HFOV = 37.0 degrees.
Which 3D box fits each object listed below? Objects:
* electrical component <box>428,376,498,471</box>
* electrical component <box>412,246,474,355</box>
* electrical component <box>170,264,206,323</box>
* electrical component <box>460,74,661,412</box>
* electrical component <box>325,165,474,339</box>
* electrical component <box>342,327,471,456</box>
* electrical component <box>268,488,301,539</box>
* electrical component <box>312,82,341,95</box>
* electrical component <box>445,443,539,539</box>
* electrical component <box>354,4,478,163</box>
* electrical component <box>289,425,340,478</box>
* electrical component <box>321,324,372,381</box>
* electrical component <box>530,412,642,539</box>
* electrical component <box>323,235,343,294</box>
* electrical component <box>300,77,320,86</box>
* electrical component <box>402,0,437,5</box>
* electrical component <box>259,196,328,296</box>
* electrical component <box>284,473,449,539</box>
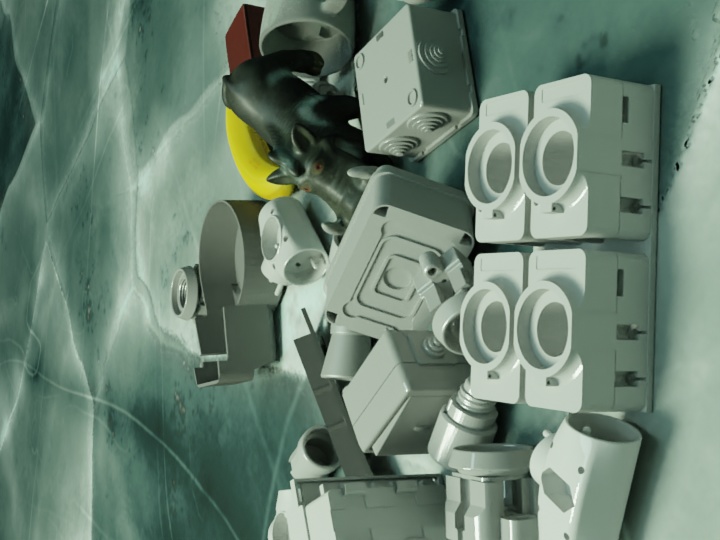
[{"bbox_3d":[0.073,0.100,0.722,0.040,0.040,0.078,48,127,52],"label":"electrical component"},{"bbox_3d":[0.068,0.023,0.713,0.048,0.066,0.055,-39,35,17],"label":"electrical component"},{"bbox_3d":[-0.165,0.025,1.137,0.058,0.057,0.078,-63,37,36],"label":"electrical component"},{"bbox_3d":[0.116,-0.013,0.639,0.105,0.060,0.186,-2,85,61],"label":"electrical component"},{"bbox_3d":[0.027,-0.010,0.770,0.057,0.078,0.113,-87,18,-54],"label":"electrical component"},{"bbox_3d":[0.039,0.085,0.763,0.096,0.062,0.061,-58,40,40],"label":"electrical component"},{"bbox_3d":[-0.055,0.230,0.932,0.079,0.044,0.077,-25,66,57],"label":"electrical component"},{"bbox_3d":[-0.042,-0.137,0.955,0.065,0.044,0.044,-41,52,46],"label":"electrical component"},{"bbox_3d":[0.085,0.140,0.679,0.078,0.058,0.057,-8,82,63],"label":"electrical component"},{"bbox_3d":[0.039,-0.139,0.802,0.100,0.048,0.099,-34,58,55],"label":"electrical component"},{"bbox_3d":[-0.038,0.159,0.916,0.046,0.040,0.040,125,138,-52],"label":"electrical component"},{"bbox_3d":[-0.007,0.056,0.871,0.044,0.044,0.065,-9,74,60],"label":"electrical component"},{"bbox_3d":[0.125,0.119,0.626,0.079,0.043,0.077,-138,55,-65],"label":"electrical component"},{"bbox_3d":[0.000,0.000,0.851,0.055,0.055,0.047,55,136,48],"label":"electrical component"},{"bbox_3d":[-0.059,-0.189,0.986,0.043,0.043,0.081,-21,69,58],"label":"electrical component"},{"bbox_3d":[0.055,-0.219,0.790,0.078,0.040,0.040,11,96,61],"label":"electrical component"},{"bbox_3d":[-0.067,-0.013,0.980,0.079,0.044,0.077,-65,36,33],"label":"electrical component"},{"bbox_3d":[0.020,0.174,0.727,0.063,0.121,0.078,-43,51,48],"label":"electrical component"}]
